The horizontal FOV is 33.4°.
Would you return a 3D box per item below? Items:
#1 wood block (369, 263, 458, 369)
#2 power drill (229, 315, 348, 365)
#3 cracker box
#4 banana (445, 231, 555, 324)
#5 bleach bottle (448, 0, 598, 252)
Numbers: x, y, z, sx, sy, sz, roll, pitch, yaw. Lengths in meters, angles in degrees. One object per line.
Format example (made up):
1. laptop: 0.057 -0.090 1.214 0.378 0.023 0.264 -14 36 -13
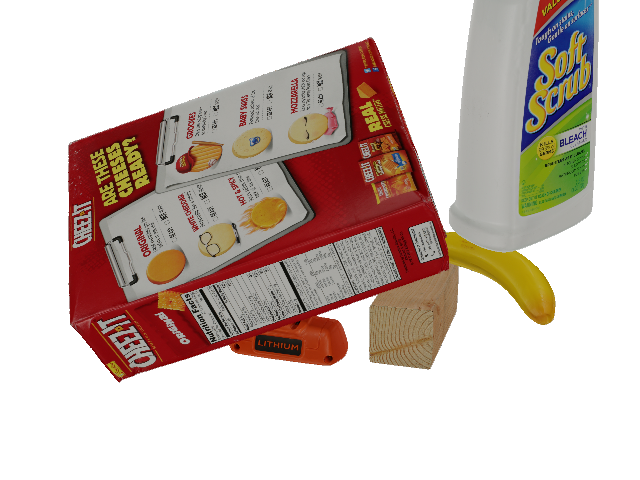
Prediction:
1. wood block: 0.140 0.101 1.558 0.091 0.090 0.205 5 20 15
2. power drill: -0.013 0.009 0.913 0.185 0.188 0.057 6 15 19
3. cracker box: -0.043 -0.022 0.657 0.214 0.164 0.072 -19 -46 6
4. banana: 0.169 0.031 1.048 0.069 0.037 0.198 -37 37 -22
5. bleach bottle: 0.133 -0.124 0.687 0.102 0.251 0.068 -21 32 -28
